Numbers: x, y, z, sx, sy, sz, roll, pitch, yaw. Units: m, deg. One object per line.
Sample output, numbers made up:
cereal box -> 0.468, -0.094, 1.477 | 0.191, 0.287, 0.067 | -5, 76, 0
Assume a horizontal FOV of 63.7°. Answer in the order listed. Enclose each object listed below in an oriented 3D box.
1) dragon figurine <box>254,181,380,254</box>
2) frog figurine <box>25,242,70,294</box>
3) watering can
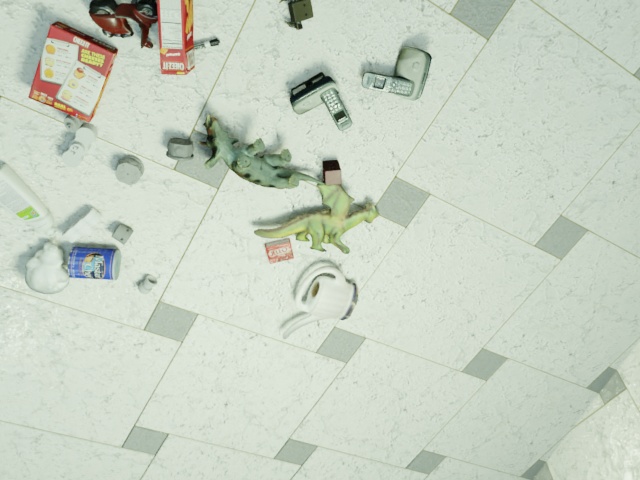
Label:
dragon figurine -> 0.005, -0.085, 1.697 | 0.410, 0.124, 0.239 | 8, 111, -17
frog figurine -> -0.867, 0.093, 1.651 | 0.137, 0.125, 0.156 | 32, 125, -4
watering can -> 0.007, 0.242, 1.882 | 0.223, 0.106, 0.342 | 16, 116, -19
